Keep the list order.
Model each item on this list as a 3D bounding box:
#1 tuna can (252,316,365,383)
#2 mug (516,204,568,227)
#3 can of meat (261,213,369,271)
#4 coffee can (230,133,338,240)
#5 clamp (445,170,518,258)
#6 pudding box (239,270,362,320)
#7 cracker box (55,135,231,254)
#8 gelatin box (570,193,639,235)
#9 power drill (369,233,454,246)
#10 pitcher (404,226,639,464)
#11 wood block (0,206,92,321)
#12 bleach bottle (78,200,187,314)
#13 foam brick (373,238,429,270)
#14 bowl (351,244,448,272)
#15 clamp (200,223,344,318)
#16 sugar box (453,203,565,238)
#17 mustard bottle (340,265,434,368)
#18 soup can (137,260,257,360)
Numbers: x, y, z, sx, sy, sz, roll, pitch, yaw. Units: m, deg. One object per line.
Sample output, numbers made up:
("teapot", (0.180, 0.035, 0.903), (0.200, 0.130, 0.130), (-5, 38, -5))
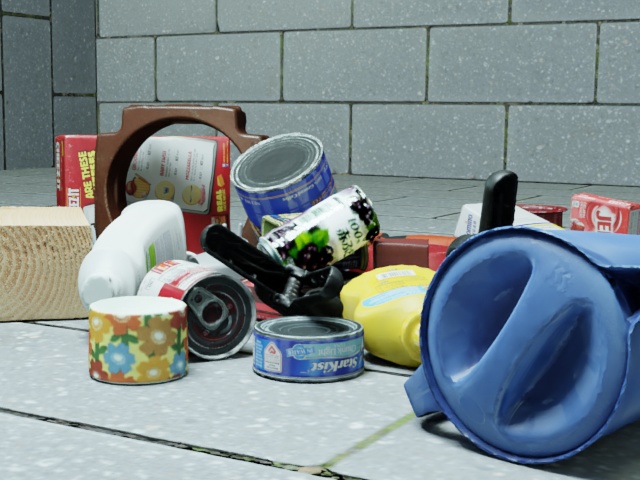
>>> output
("tuna can", (-0.009, 0.081, 0.808), (0.086, 0.034, 0.086), (0, 7, 0))
("mug", (0.247, -0.001, 1.306), (0.093, 0.081, 0.117), (-3, 8, -25))
("can of meat", (-0.007, 0.001, 1.042), (0.083, 0.057, 0.102), (-5, 8, -14))
("coffee can", (-0.025, -0.029, 1.144), (0.103, 0.140, 0.103), (-14, 36, 10))
("clamp", (0.152, 0.044, 0.889), (0.036, 0.164, 0.210), (-23, -9, -16))
("pudding box", (-0.017, 0.052, 1.025), (0.090, 0.039, 0.113), (7, 10, 44))
("cracker box", (-0.222, -0.051, 1.351), (0.213, 0.164, 0.072), (-2, 5, -25))
("gelatin box", (0.310, -0.002, 1.169), (0.030, 0.089, 0.073), (-13, 20, -42))
("power drill", (0.106, 0.016, 1.257), (0.188, 0.057, 0.184), (3, 12, 11))
("pitcher", (0.175, 0.059, 0.686), (0.149, 0.145, 0.242), (22, 15, 38))
("wood block", (-0.280, 0.019, 1.077), (0.090, 0.090, 0.206), (-1, 7, -15))
("bleach bottle", (-0.178, 0.022, 0.998), (0.068, 0.102, 0.251), (-4, 6, 3))
("foam brick", (0.076, 0.038, 0.990), (0.051, 0.078, 0.053), (0, 7, 7))
("bowl", (0.096, 0.035, 1.112), (0.162, 0.055, 0.162), (1, 6, 0))
("clamp", (-0.016, 0.041, 0.867), (0.120, 0.039, 0.171), (24, -11, 29))
("sugar box", (0.241, 0.012, 1.152), (0.093, 0.048, 0.176), (-5, 26, -46))
("mustard bottle", (0.074, 0.062, 0.863), (0.096, 0.058, 0.191), (-6, 7, -5))
("soup can", (-0.103, 0.055, 0.876), (0.068, 0.068, 0.102), (-3, 7, -28))
